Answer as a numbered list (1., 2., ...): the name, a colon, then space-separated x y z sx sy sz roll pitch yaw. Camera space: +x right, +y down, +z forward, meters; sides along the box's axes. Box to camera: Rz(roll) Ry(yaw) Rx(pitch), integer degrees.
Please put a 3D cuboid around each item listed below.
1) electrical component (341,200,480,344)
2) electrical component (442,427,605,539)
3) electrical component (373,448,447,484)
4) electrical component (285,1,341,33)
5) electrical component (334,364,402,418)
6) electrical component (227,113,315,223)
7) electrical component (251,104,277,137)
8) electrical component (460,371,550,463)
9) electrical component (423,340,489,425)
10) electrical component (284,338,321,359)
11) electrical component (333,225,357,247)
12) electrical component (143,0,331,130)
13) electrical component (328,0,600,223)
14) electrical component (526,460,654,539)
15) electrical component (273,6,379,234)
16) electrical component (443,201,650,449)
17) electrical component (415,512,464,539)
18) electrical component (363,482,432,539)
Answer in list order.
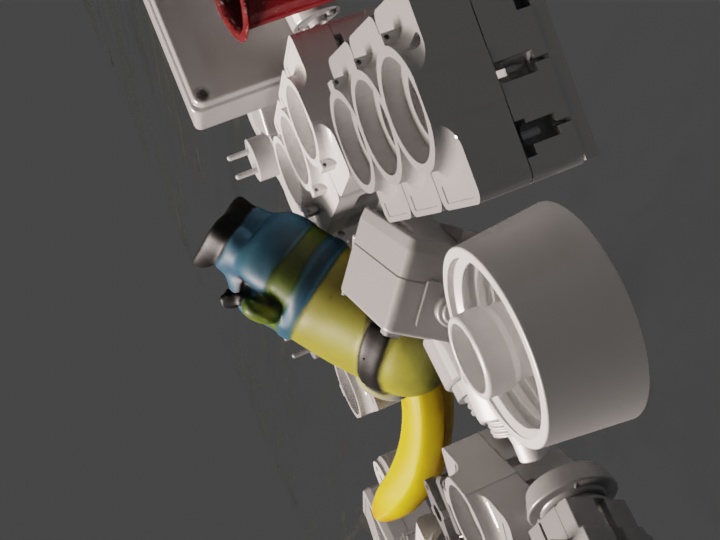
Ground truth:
1. electrical component: 0.037 0.002 0.579 0.096 0.062 0.061 -140 63 -67
2. electrical component: 0.101 0.174 0.628 0.089 0.062 0.150 -137 28 -63
3. electrical component: 0.044 0.163 0.871 0.045 0.055 0.045 158 90 -78
4. electrical component: -0.041 -0.184 0.683 0.065 0.044 0.044 63 168 2
5. electrical component: 0.015 0.084 0.861 0.089 0.056 0.050 134 114 -77
6. electrical component: -0.072 -0.096 0.887 0.052 0.074 0.138 98 149 -66
7. electrical component: -0.060 -0.146 0.815 0.076 0.047 0.083 -136 28 -63
8. electrical component: 0.083 0.072 0.577 0.043 0.043 0.062 171 77 -78
9. electrical component: 0.068 0.061 0.628 0.040 0.040 0.078 97 149 -66
10. electrical component: -0.031 0.057 0.974 0.052 0.074 0.138 90 156 -59
11. electrical component: 0.000 0.000 0.803 0.075 0.047 0.083 93 153 -63
12. electrical component: -0.081 -0.166 0.728 0.056 0.109 0.108 130 117 -79
13. electrical component: 0.035 -0.074 0.487 0.150 0.062 0.089 178 71 -77
14. electrical component: 0.111 0.128 0.527 0.048 0.066 0.055 -54 41 34
15. electrical component: -0.013 -0.086 0.678 0.150 0.062 0.089 122 125 -75
16. electrical component: 0.076 0.029 0.490 0.108 0.060 0.108 159 90 -78
17. electrical component: 0.080 0.228 0.818 0.089 0.050 0.055 -119 22 -48
18. electrical component: 0.036 0.238 1.021 0.061 0.061 0.096 90 156 -59
